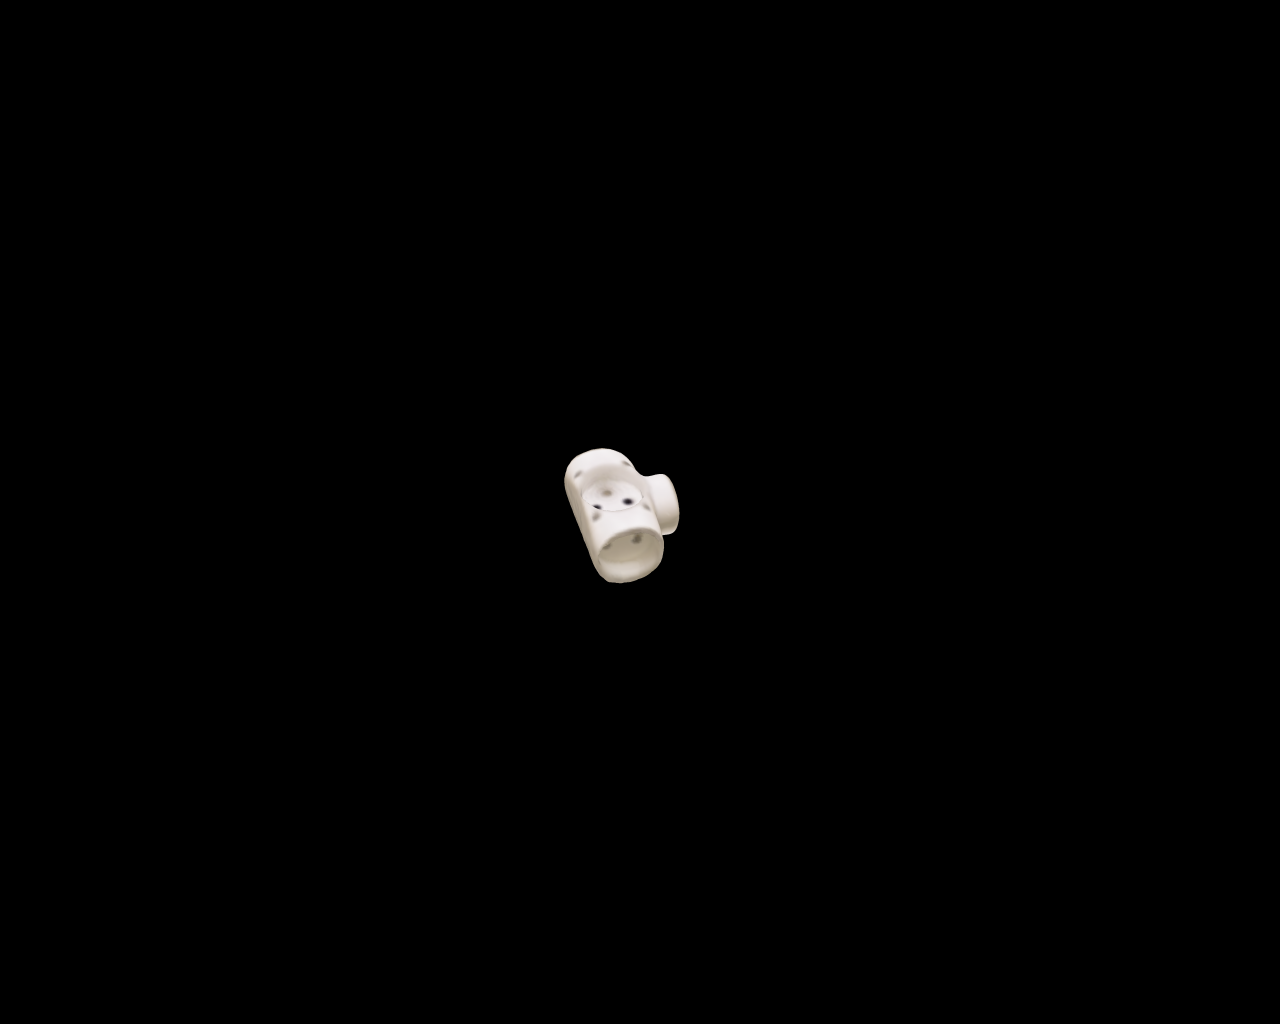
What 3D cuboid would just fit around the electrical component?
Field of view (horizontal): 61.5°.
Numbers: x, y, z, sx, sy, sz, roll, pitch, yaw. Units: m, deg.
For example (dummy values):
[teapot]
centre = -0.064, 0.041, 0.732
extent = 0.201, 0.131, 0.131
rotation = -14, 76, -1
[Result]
[electrical component]
centre = 0.001, -0.003, 0.650
extent = 0.079, 0.044, 0.077
rotation = -11, 43, -12
